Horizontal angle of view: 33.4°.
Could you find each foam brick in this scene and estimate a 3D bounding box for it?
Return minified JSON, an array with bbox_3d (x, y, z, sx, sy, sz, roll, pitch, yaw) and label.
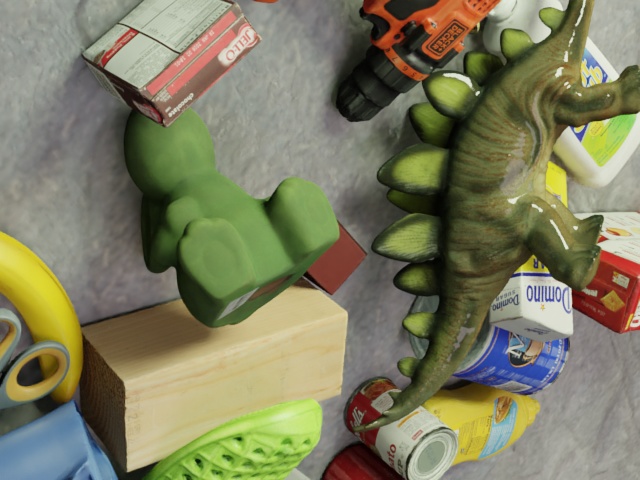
[{"bbox_3d":[-0.006,0.001,0.929,0.051,0.053,0.078,-49,134,-6],"label":"foam brick"}]

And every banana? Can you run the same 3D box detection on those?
[{"bbox_3d":[-0.224,0.048,0.799,0.069,0.037,0.197,-31,130,3],"label":"banana"}]

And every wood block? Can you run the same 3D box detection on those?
[{"bbox_3d":[-0.088,0.104,0.894,0.205,0.091,0.090,-15,123,-32],"label":"wood block"}]

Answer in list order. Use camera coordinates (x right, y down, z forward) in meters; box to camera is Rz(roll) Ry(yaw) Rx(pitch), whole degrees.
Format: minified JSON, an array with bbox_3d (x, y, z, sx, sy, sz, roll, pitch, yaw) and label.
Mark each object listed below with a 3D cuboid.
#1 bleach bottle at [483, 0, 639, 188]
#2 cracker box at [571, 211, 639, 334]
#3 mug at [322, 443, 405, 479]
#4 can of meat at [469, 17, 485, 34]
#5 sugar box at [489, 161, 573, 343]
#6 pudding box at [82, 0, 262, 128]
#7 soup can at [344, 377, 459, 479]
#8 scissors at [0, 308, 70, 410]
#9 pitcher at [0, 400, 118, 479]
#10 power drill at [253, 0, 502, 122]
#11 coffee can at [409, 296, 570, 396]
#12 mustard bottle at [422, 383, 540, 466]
[{"bbox_3d":[0.222,-0.152,1.020,0.250,0.068,0.102,36,91,-41],"label":"bleach bottle"},{"bbox_3d":[0.331,0.029,1.131,0.213,0.164,0.072,-4,114,-37],"label":"cracker box"},{"bbox_3d":[0.059,0.271,1.106,0.093,0.082,0.117,-42,132,-13],"label":"mug"},{"bbox_3d":[0.125,-0.241,0.898,0.084,0.058,0.102,-49,133,-9],"label":"can of meat"},{"bbox_3d":[0.204,0.004,1.037,0.093,0.048,0.176,20,61,-43],"label":"sugar box"},{"bbox_3d":[-0.105,-0.132,0.737,0.090,0.114,0.039,-44,129,-11],"label":"pudding box"},{"bbox_3d":[0.081,0.191,1.066,0.068,0.102,0.068,-19,124,-30],"label":"soup can"},{"bbox_3d":[-0.258,0.138,0.807,0.096,0.016,0.202,14,115,-33],"label":"scissors"},{"bbox_3d":[-0.264,0.228,0.792,0.242,0.145,0.149,-23,128,-12],"label":"pitcher"},{"bbox_3d":[0.029,-0.183,0.829,0.187,0.057,0.185,22,127,-37],"label":"power drill"},{"bbox_3d":[0.173,0.097,1.086,0.140,0.103,0.103,20,100,-43],"label":"coffee can"},{"bbox_3d":[0.171,0.199,1.170,0.191,0.058,0.096,-6,117,-36],"label":"mustard bottle"}]
